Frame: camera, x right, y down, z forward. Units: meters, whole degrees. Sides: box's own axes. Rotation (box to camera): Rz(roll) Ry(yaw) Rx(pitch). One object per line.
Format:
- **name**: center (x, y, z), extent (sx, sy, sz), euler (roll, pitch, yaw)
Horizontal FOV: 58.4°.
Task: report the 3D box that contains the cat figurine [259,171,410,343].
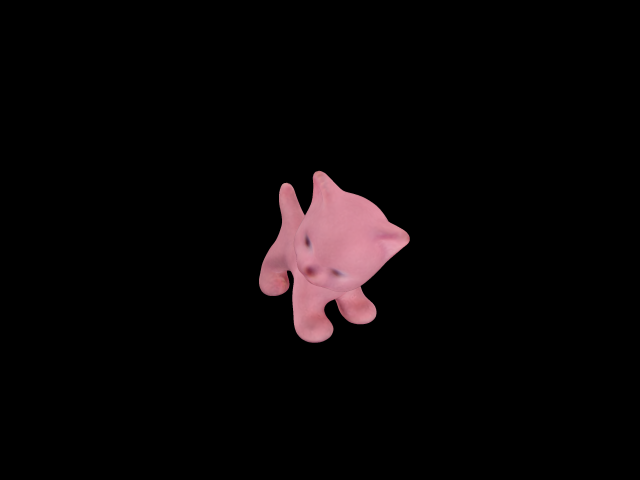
- **cat figurine**: center (0.004, 0.001, 0.400), extent (0.067, 0.118, 0.127), euler (-15, 32, -26)
